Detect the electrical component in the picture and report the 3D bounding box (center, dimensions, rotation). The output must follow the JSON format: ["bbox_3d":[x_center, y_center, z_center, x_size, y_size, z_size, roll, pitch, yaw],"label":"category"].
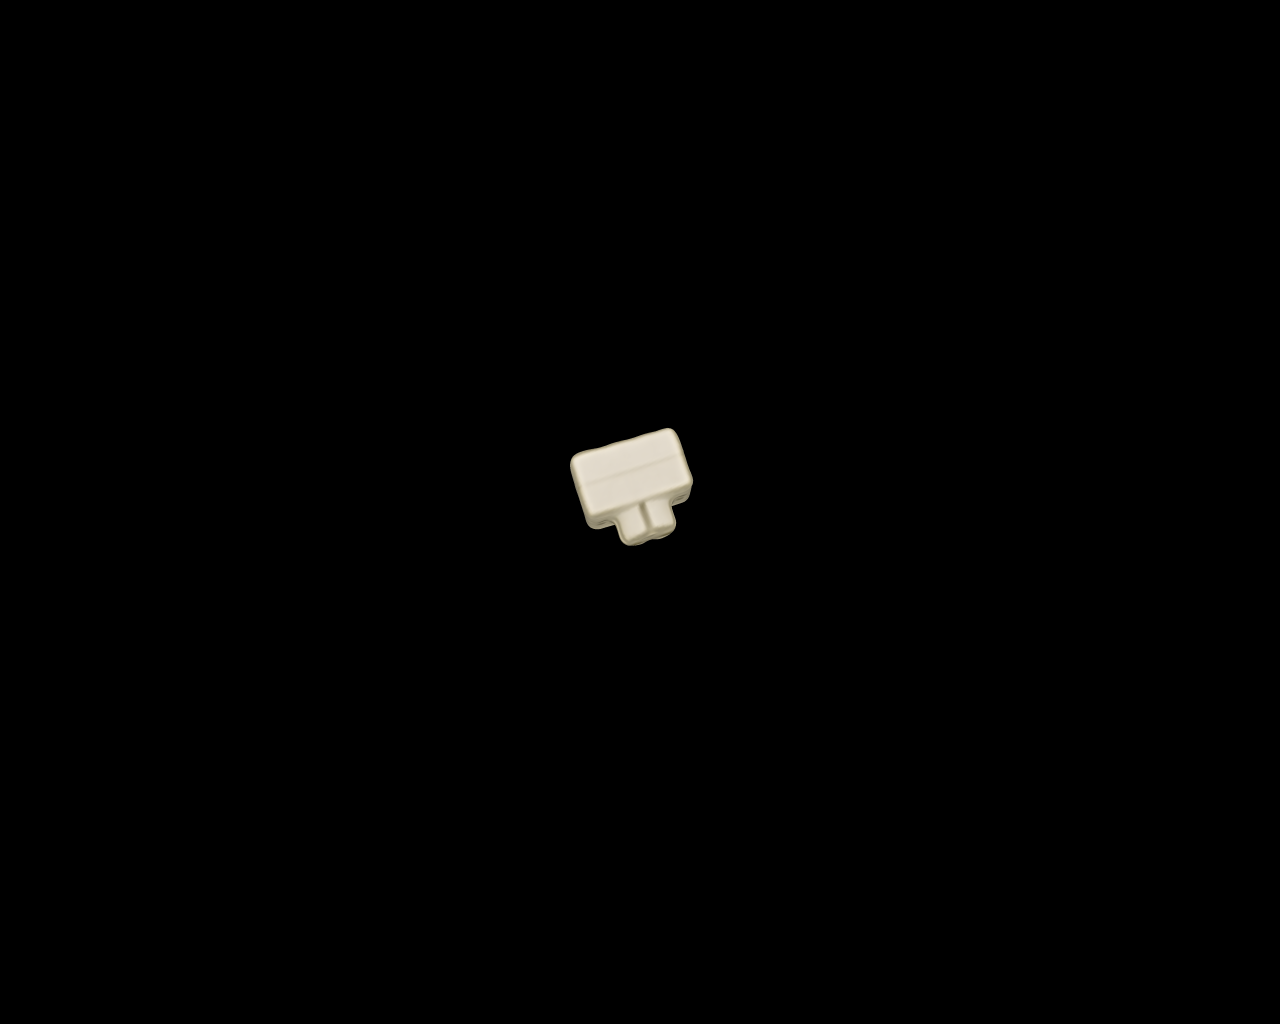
[{"bbox_3d":[0.001,-0.003,0.650,0.066,0.077,0.047,-18,-11,-4],"label":"electrical component"}]
